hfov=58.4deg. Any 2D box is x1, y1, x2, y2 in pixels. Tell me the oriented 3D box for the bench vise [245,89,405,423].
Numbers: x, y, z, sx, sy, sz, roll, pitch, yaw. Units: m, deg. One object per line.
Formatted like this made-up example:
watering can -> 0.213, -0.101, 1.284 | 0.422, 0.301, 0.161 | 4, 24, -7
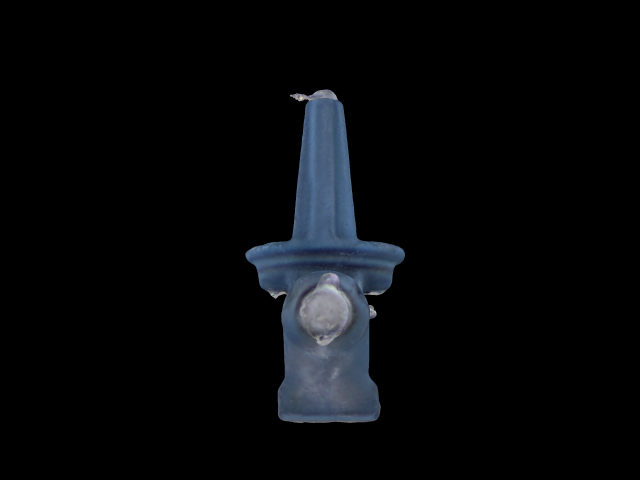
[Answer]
bench vise -> 0.015, 0.001, 0.403 | 0.122, 0.220, 0.207 | -3, 9, -17
